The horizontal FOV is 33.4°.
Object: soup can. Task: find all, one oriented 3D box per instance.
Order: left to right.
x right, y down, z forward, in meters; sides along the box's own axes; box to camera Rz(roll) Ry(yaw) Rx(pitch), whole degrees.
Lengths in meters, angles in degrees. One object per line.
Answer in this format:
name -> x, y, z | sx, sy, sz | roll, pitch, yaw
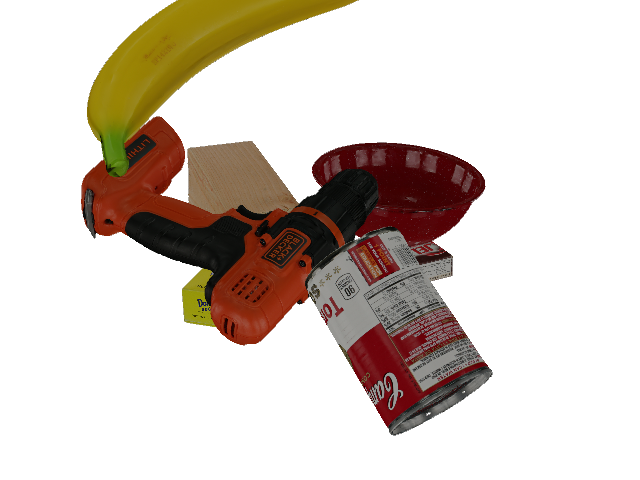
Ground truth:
soup can -> 0.044, 0.051, 0.618 | 0.068, 0.102, 0.068 | -28, -18, -10

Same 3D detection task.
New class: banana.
banana -> -0.052, -0.103, 0.553 | 0.070, 0.197, 0.037 | 40, -24, 20

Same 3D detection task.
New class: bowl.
bowl -> 0.071, -0.038, 1.002 | 0.162, 0.055, 0.162 | 3, 26, -2

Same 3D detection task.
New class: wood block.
wood block -> -0.097, -0.040, 1.321 | 0.090, 0.090, 0.206 | -8, 30, -18

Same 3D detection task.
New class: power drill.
power drill -> -0.069, -0.024, 0.804 | 0.188, 0.057, 0.184 | 27, 49, 20

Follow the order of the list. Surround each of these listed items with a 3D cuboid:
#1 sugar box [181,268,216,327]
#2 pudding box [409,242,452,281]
sugar box -> -0.069, 0.036, 1.138 | 0.093, 0.048, 0.176 | 7, 28, 17
pudding box -> 0.121, 0.032, 1.533 | 0.113, 0.039, 0.090 | -15, 25, -20
